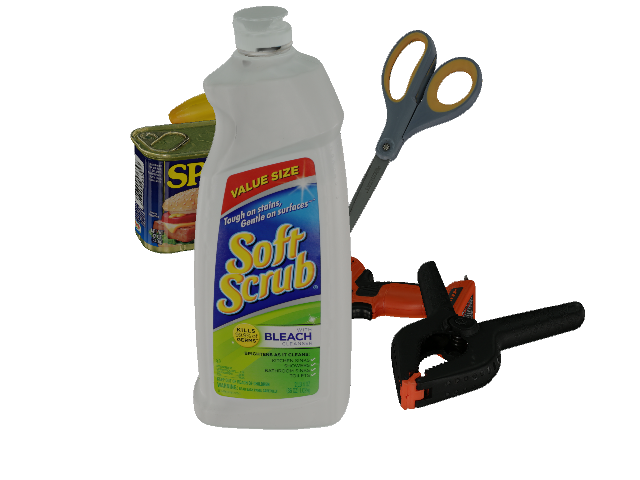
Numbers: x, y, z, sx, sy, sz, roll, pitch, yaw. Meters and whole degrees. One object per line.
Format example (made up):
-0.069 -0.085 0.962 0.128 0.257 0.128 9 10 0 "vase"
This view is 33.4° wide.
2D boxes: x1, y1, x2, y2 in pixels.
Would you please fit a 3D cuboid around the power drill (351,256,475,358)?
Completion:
0.063 0.078 1.148 0.188 0.057 0.184 9 29 21 "power drill"

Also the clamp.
0.116 0.081 0.943 0.165 0.036 0.209 19 33 33 "clamp"

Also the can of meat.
-0.093 -0.042 0.821 0.101 0.084 0.057 -9 30 -25 "can of meat"

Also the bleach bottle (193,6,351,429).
-0.034 -0.009 0.623 0.102 0.251 0.068 0 27 7 "bleach bottle"

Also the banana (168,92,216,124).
-0.071 -0.148 1.199 0.198 0.037 0.069 8 42 18 "banana"

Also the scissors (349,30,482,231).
0.077 -0.082 0.905 0.096 0.202 0.016 10 -11 20 "scissors"
